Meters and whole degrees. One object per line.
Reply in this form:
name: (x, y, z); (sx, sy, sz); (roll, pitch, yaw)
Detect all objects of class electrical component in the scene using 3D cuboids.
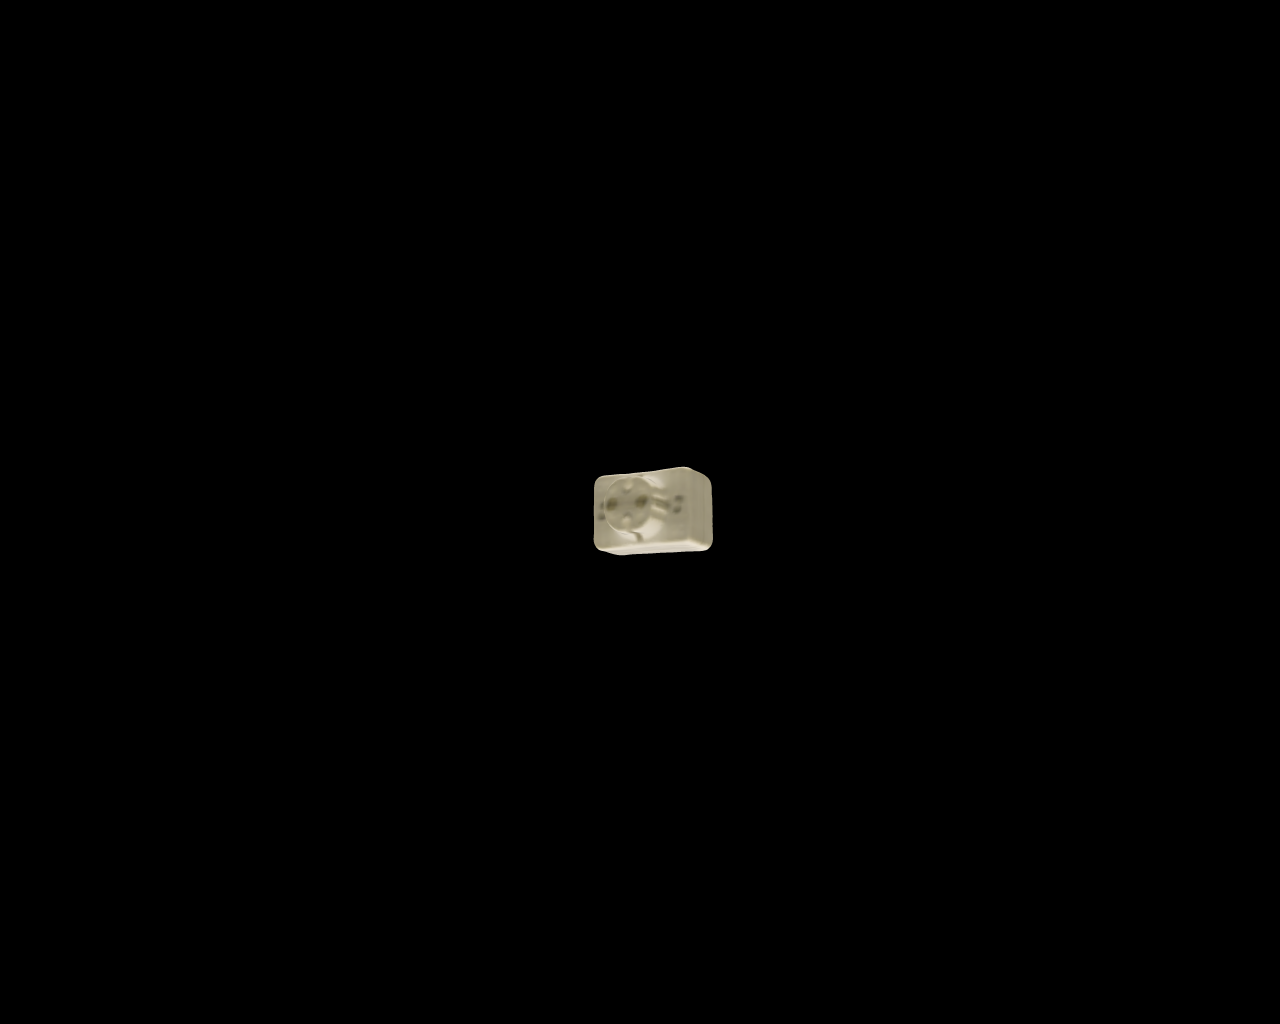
electrical component: (0.001, -0.003, 0.650); (0.066, 0.047, 0.076); (-5, -11, 24)
